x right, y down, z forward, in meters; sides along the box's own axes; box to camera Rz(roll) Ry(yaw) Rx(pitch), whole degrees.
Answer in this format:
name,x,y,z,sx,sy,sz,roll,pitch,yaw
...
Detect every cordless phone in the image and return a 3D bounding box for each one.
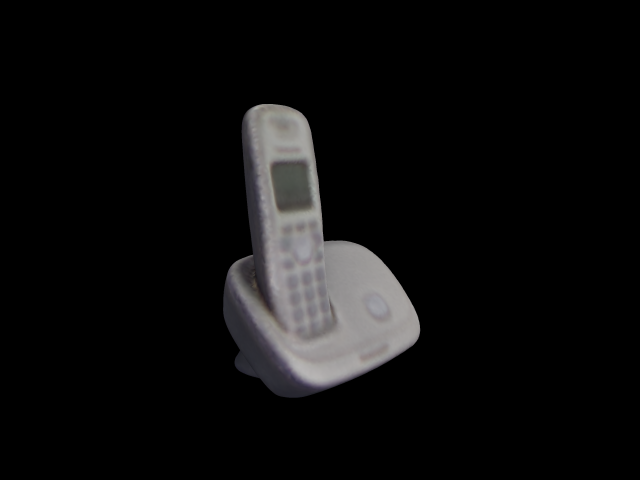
name,x,y,z,sx,sy,sz,roll,pitch,yaw
cordless phone,0.004,0.001,0.400,0.093,0.185,0.148,8,13,39
